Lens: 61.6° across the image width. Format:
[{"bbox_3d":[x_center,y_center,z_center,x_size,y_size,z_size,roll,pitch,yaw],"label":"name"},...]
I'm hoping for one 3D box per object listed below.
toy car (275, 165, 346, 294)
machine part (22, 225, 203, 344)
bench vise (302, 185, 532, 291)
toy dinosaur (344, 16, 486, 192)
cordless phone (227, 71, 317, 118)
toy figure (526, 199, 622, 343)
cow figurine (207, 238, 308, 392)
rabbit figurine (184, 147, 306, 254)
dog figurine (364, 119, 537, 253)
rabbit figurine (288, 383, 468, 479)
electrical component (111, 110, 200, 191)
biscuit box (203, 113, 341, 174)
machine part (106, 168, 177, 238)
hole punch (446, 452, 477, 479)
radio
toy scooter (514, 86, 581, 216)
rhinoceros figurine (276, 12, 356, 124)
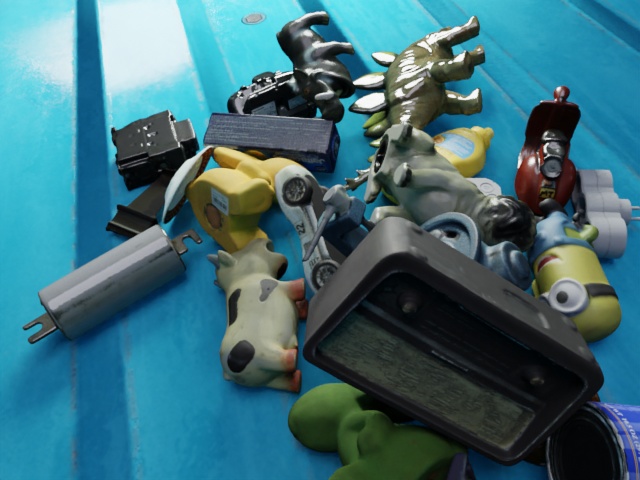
[{"bbox_3d":[-0.001,-0.002,0.677,0.056,0.073,0.202,-27,72,22],"label":"toy car"},{"bbox_3d":[-0.266,0.053,0.699,0.243,0.079,0.079,-34,54,-19],"label":"machine part"},{"bbox_3d":[0.081,0.030,0.560,0.224,0.240,0.129,-20,41,50],"label":"bench vise"},{"bbox_3d":[0.151,-0.231,0.846,0.199,0.104,0.471,-6,38,29],"label":"toy dinosaur"},{"bbox_3d":[-0.104,-0.253,0.947,0.147,0.088,0.184,-28,41,-15],"label":"cordless phone"},{"bbox_3d":[0.295,0.034,0.636,0.089,0.082,0.180,5,47,3],"label":"toy figure"},{"bbox_3d":[-0.079,0.081,0.649,0.127,0.085,0.195,1,52,2],"label":"cow figurine"},{"bbox_3d":[-0.094,-0.067,0.773,0.173,0.121,0.163,-29,42,-34],"label":"rabbit figurine"},{"bbox_3d":[0.164,-0.061,0.669,0.190,0.121,0.172,14,53,-13],"label":"dog figurine"},{"bbox_3d":[0.042,0.187,0.521,0.159,0.121,0.170,-45,43,-18],"label":"rabbit figurine"},{"bbox_3d":[-0.269,-0.153,0.886,0.134,0.058,0.115,-21,52,-9],"label":"electrical component"},{"bbox_3d":[-0.073,-0.149,0.828,0.203,0.059,0.063,7,71,13],"label":"biscuit box"},{"bbox_3d":[-0.257,-0.055,0.815,0.084,0.039,0.139,17,56,27],"label":"machine part"},{"bbox_3d":[0.140,0.255,0.443,0.092,0.142,0.116,16,54,41],"label":"hole punch"},{"bbox_3d":[0.113,0.088,0.460,0.229,0.131,0.073,30,26,-13],"label":"radio"},{"bbox_3d":[0.314,-0.125,0.732,0.075,0.135,0.184,10,53,14],"label":"toy scooter"},{"bbox_3d":[-0.005,-0.267,0.833,0.112,0.073,0.190,-19,71,-18],"label":"rhinoceros figurine"}]
